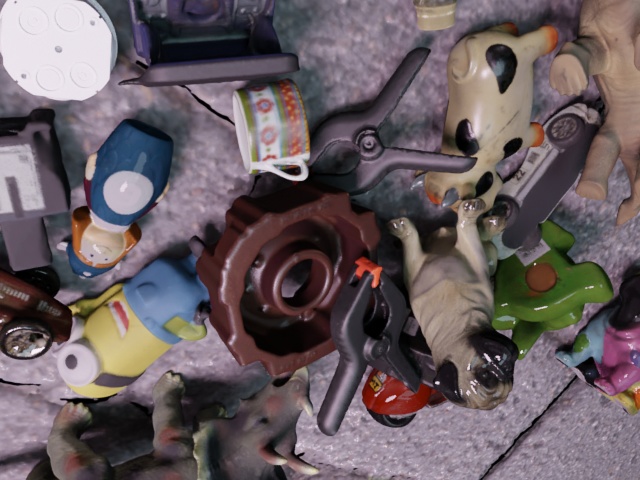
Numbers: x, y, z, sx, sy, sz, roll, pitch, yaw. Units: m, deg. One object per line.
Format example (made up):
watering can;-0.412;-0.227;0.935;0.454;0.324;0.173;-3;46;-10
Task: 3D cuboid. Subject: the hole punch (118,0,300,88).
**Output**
hole punch;-0.082;-0.158;0.394;0.142;0.116;0.092;-14;104;-17

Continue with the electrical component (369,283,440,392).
electrical component;0.113;0.104;0.607;0.115;0.134;0.058;-43;151;-50

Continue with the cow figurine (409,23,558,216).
cow figurine;0.160;-0.110;0.544;0.127;0.086;0.194;-18;125;-21

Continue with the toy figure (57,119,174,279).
toy figure;-0.176;-0.027;0.457;0.064;0.058;0.154;29;106;-3

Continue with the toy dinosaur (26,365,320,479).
toy dinosaur;-0.185;0.246;0.519;0.405;0.192;0.131;-22;121;-14

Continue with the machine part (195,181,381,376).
machine part;-0.022;0.033;0.486;0.179;0.056;0.179;-15;118;-30

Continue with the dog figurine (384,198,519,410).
dog figurine;0.146;0.074;0.554;0.121;0.190;0.172;-18;161;30

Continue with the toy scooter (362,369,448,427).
toy scooter;0.140;0.158;0.688;0.184;0.075;0.135;-9;121;-23

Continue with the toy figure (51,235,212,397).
toy figure;-0.163;0.077;0.504;0.180;0.082;0.089;-37;128;-6

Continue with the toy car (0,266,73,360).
toy car;-0.289;0.030;0.415;0.202;0.089;0.053;26;108;-31

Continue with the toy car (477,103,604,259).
toy car;0.257;-0.066;0.629;0.073;0.056;0.201;31;99;-35

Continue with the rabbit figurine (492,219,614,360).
rabbit figurine;0.294;0.082;0.694;0.159;0.121;0.170;-45;140;8

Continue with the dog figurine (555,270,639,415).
dog figurine;0.484;0.140;0.815;0.191;0.109;0.219;35;96;-34

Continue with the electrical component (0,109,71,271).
electrical component;-0.237;-0.039;0.425;0.075;0.048;0.119;-12;121;-17

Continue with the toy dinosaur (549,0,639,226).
toy dinosaur;0.299;-0.202;0.511;0.198;0.105;0.470;-54;137;-31
